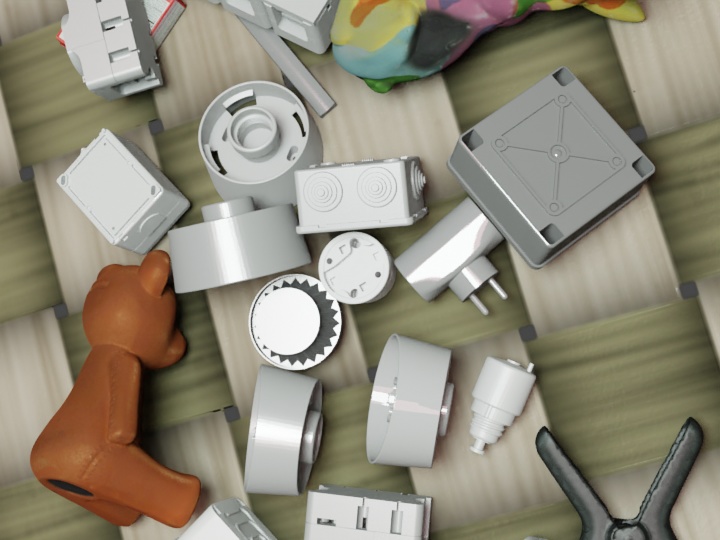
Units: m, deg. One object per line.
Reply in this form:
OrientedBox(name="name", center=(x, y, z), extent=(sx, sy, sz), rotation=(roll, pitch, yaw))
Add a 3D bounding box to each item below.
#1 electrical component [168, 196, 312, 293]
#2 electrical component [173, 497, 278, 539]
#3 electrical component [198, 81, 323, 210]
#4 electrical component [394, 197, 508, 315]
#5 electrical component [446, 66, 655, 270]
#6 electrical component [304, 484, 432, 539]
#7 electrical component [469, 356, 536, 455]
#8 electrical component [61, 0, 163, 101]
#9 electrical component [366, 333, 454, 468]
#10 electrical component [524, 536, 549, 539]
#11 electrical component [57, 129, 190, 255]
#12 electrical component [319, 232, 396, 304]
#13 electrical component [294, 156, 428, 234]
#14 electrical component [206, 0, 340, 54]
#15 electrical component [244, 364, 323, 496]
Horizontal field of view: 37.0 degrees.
OrientedBox(name="electrical component", center=(-0.096, -0.024, 0.831), extent=(0.108, 0.108, 0.060), rotation=(-12, 94, 11))
OrientedBox(name="electrical component", center=(-0.089, 0.238, 0.830), extent=(0.113, 0.078, 0.057), rotation=(45, 93, 12))
OrientedBox(name="electrical component", center=(-0.081, -0.100, 0.874), extent=(0.099, 0.064, 0.099), rotation=(-2, 72, 7))
OrientedBox(name="electrical component", center=(0.080, -0.002, 0.829), extent=(0.077, 0.043, 0.079), rotation=(-41, 80, 7))
OrientedBox(name="electrical component", center=(0.140, -0.076, 0.797), extent=(0.109, 0.056, 0.108), rotation=(-35, 78, -15))
OrientedBox(name="electrical component", center=(0.006, 0.200, 0.826), extent=(0.089, 0.050, 0.055), rotation=(4, 87, 13))
OrientedBox(name="electrical component", center=(0.104, 0.102, 0.817), extent=(0.040, 0.040, 0.078), rotation=(23, 91, 13))
OrientedBox(name="electrical component", center=(-0.203, -0.188, 0.870), extent=(0.056, 0.050, 0.089), rotation=(-15, 84, 9))
OrientedBox(name="electrical component", center=(0.036, 0.099, 0.806), extent=(0.064, 0.099, 0.099), rotation=(10, 88, 7))
OrientedBox(name="electrical component", center=(0.121, 0.239, 0.784), extent=(0.043, 0.077, 0.079), rotation=(30, 93, 13))
OrientedBox(name="electrical component", center=(-0.197, -0.067, 0.889), extent=(0.061, 0.061, 0.096), rotation=(-47, 70, 5))
OrientedBox(name="electrical component", center=(0.000, 0.000, 0.844), extent=(0.055, 0.047, 0.055), rotation=(-1, 86, 12))
OrientedBox(name="electrical component", center=(0.001, -0.059, 0.823), extent=(0.100, 0.100, 0.048), rotation=(-4, 98, 12))
OrientedBox(name="electrical component", center=(-0.074, -0.249, 0.866), extent=(0.150, 0.061, 0.089), rotation=(28, 79, 13))
OrientedBox(name="electrical component", center=(-0.063, 0.124, 0.826), extent=(0.064, 0.099, 0.099), rotation=(8, 88, 7))
